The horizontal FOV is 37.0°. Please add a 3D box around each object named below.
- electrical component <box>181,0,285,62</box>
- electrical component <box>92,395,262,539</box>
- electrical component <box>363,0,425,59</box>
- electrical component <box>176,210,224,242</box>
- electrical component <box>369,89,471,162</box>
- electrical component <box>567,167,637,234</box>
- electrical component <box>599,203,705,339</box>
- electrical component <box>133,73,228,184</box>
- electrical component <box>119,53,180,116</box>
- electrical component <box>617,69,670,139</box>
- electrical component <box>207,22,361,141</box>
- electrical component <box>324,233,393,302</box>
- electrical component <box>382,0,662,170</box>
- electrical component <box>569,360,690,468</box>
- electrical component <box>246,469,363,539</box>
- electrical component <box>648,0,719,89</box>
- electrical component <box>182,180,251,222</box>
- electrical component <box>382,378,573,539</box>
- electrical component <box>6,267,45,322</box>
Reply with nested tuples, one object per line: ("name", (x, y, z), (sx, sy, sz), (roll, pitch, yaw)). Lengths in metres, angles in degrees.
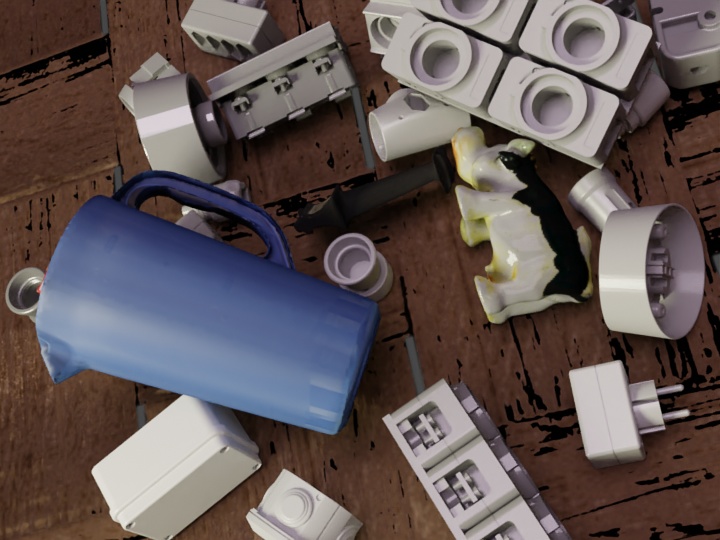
("electrical component", (-0.112, -0.243, 1.026), (0.083, 0.047, 0.075), (20, 77, 25))
("electrical component", (-0.145, 0.159, 0.864), (0.113, 0.078, 0.057), (-39, 59, 2))
("electrical component", (0.073, -0.217, 0.940), (0.121, 0.078, 0.063), (14, 53, 24))
("electrical component", (-0.149, 0.006, 0.940), (0.083, 0.047, 0.075), (-41, 62, -1))
("electrical component", (0.045, -0.132, 0.924), (0.077, 0.043, 0.079), (-17, 34, -10))
("electrical component", (0.193, -0.051, 0.848), (0.040, 0.040, 0.046), (-38, 67, 2))
("electrical component", (0.213, 0.001, 0.790), (0.064, 0.099, 0.099), (1, 70, 27))
("electrical component", (-0.153, -0.124, 0.963), (0.060, 0.108, 0.108), (-17, 65, 6))
("electrical component", (-0.196, -0.169, 1.029), (0.055, 0.048, 0.066), (-42, 62, -9))
("electrical component", (0.215, -0.130, 0.869), (0.078, 0.040, 0.040), (-47, 62, -2))
("electrical component", (-0.066, -0.166, 0.966), (0.121, 0.079, 0.063), (-24, 93, 9))
("electrical component", (0.000, 0.000, 0.886), (0.045, 0.055, 0.045), (-7, 68, 17))
("electrical component", (0.122, -0.167, 0.837), (0.186, 0.060, 0.105), (27, 97, 20))
("electrical component", (0.199, 0.102, 0.781), (0.077, 0.047, 0.065), (-14, 66, 14))
("electrical component", (-0.042, 0.192, 0.813), (0.080, 0.080, 0.051), (28, 76, 26))
("electrical component", (0.265, -0.198, 0.867), (0.054, 0.059, 0.095), (-11, 66, 15))
("electrical component", (-0.131, -0.059, 0.968), (0.061, 0.035, 0.035), (-13, 66, 17))
("electrical component", (0.091, 0.159, 0.773), (0.062, 0.089, 0.150), (-35, 62, 4))
("electrical component", (-0.287, 0.027, 0.978), (0.045, 0.055, 0.045), (-7, 68, 17))
